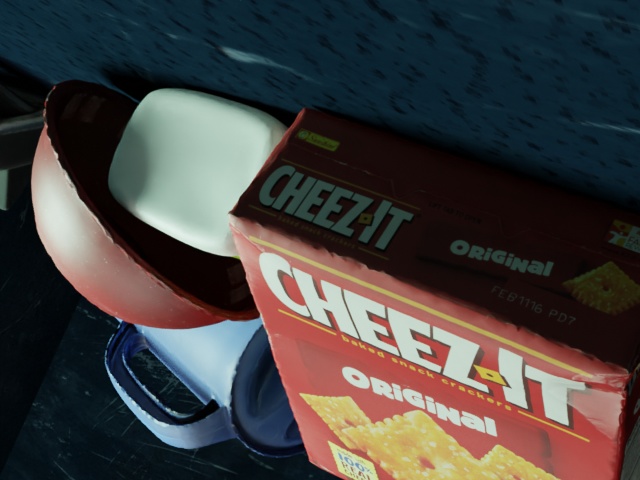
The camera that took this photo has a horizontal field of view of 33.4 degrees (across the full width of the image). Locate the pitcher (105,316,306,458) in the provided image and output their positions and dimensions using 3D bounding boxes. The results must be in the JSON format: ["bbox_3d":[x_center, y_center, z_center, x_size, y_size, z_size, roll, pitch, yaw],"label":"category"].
[{"bbox_3d":[-0.087,0.060,0.829,0.149,0.145,0.243,17,-172,-44],"label":"pitcher"}]

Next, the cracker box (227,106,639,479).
[{"bbox_3d":[0.061,0.058,0.466,0.164,0.072,0.213,21,150,24],"label":"cracker box"}]

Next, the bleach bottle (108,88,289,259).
[{"bbox_3d":[0.005,-0.002,0.579,0.103,0.068,0.250,23,177,37],"label":"bleach bottle"}]

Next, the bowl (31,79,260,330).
[{"bbox_3d":[-0.099,-0.007,0.572,0.162,0.055,0.162,43,-161,-20],"label":"bowl"}]
